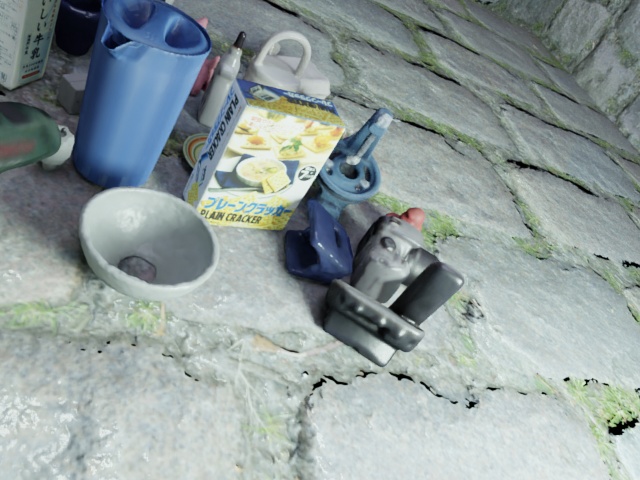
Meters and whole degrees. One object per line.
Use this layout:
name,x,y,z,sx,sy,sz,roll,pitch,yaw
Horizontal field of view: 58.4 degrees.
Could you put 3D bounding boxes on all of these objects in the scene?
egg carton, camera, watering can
egg carton,-0.051,-0.344,1.235,0.151,0.069,0.107,-15,59,-47
camera,0.134,0.035,0.930,0.137,0.100,0.143,29,36,-8
watering can,-0.089,-0.303,1.054,0.101,0.194,0.172,-7,53,-43

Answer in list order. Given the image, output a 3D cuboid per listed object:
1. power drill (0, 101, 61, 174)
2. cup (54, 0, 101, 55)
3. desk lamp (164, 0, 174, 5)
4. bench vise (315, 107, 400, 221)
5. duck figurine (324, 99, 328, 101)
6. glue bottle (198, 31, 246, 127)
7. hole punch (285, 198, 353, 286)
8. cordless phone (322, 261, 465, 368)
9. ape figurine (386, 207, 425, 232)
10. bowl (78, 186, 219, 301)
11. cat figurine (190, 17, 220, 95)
power drill,-0.351,-0.040,0.535,0.075,0.208,0.230,37,36,3
cup,-0.399,-0.365,0.960,0.092,0.095,0.118,32,36,-4
desk lamp,-0.299,-0.435,1.019,0.118,0.213,0.203,31,36,-5
bench vise,0.054,-0.156,0.980,0.122,0.219,0.207,18,39,-22
duck figurine,-0.009,-0.240,1.138,0.077,0.086,0.105,48,38,17
glue bottle,-0.165,-0.282,0.987,0.037,0.173,0.078,19,39,-20
hole punch,0.008,0.003,0.873,0.101,0.091,0.108,18,39,-22
cordless phone,0.098,0.073,0.786,0.148,0.185,0.094,29,36,-8
ape figurine,0.151,-0.023,1.016,0.076,0.092,0.077,14,41,-27
bowl,-0.212,0.016,0.697,0.168,0.074,0.167,22,38,-18
cat figurine,-0.232,-0.351,1.059,0.127,0.117,0.067,46,37,15
